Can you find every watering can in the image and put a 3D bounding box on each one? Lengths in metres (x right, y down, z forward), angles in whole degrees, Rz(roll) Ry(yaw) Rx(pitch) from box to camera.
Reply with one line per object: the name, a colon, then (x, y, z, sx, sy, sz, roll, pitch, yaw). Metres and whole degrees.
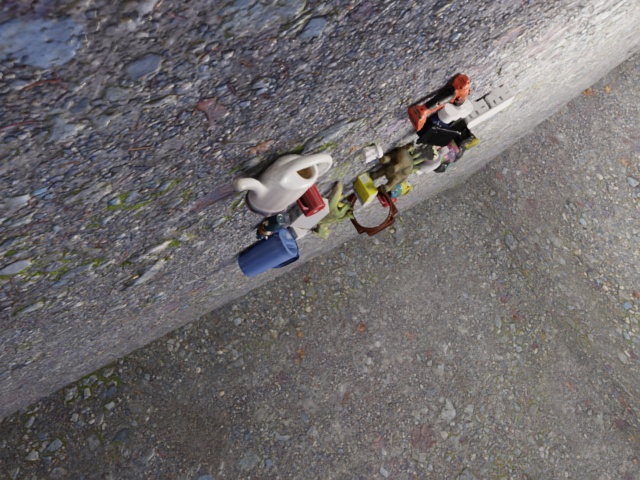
watering can: (-0.116, -0.136, 1.273, 0.351, 0.104, 0.221, -23, 170, -44)

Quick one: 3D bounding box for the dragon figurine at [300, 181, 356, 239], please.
dragon figurine: (0.006, -0.102, 2.034, 0.243, 0.124, 0.403, -26, 156, 0)

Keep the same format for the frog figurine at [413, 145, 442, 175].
frog figurine: (0.429, -0.320, 2.123, 0.139, 0.123, 0.156, -47, 165, -17)
